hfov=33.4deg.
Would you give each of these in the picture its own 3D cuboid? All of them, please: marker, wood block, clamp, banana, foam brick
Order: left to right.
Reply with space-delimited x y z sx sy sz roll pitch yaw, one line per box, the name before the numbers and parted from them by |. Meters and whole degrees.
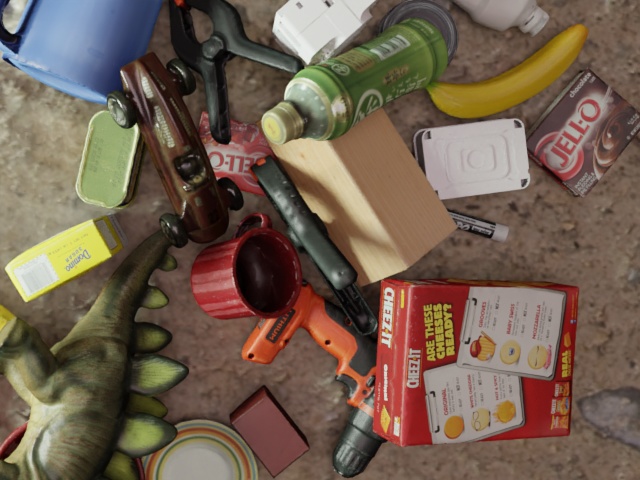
clamp | -0.108 -0.186 1.107 0.120 0.039 0.171 -47 71 6
foam brick | -0.055 0.206 1.148 0.051 0.053 0.078 -38 95 -2
clamp | -0.007 0.001 1.083 0.036 0.164 0.210 -33 59 -4
wood block | 0.037 -0.067 1.106 0.090 0.090 0.206 -37 96 -35
marker | 0.147 -0.023 1.167 0.121 0.020 0.020 17 92 -6
banana | 0.200 -0.173 1.144 0.197 0.037 0.069 -19 133 -10

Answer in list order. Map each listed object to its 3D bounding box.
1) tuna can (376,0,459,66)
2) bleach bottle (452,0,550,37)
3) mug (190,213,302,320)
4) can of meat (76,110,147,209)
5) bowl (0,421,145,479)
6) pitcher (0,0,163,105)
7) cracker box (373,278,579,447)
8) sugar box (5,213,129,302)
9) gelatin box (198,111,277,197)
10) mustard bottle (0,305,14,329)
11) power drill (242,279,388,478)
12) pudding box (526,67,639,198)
tuna can | 0.105 -0.215 1.145 0.086 0.034 0.086 0 94 -5
bleach bottle | 0.147 -0.315 1.129 0.250 0.068 0.102 40 94 -8
mug | -0.077 0.027 1.099 0.093 0.082 0.117 22 67 -38
can of meat | -0.214 -0.083 1.101 0.057 0.084 0.102 12 92 -6
bowl | -0.266 0.262 1.119 0.162 0.055 0.162 3 75 -13
pitcher | -0.222 -0.265 1.065 0.145 0.149 0.243 21 88 5
cracker box | 0.165 0.124 1.120 0.213 0.072 0.164 2 93 -26
sugar box | -0.245 0.014 1.058 0.093 0.176 0.048 -28 93 -2
gelatin box | -0.090 -0.091 1.138 0.089 0.030 0.073 14 93 -5
mustard bottle | -0.403 0.141 1.113 0.096 0.058 0.191 36 90 -11
power drill | 0.013 0.141 1.149 0.187 0.057 0.184 32 87 -9
pudding box | 0.285 -0.116 1.163 0.090 0.039 0.113 39 89 -6
